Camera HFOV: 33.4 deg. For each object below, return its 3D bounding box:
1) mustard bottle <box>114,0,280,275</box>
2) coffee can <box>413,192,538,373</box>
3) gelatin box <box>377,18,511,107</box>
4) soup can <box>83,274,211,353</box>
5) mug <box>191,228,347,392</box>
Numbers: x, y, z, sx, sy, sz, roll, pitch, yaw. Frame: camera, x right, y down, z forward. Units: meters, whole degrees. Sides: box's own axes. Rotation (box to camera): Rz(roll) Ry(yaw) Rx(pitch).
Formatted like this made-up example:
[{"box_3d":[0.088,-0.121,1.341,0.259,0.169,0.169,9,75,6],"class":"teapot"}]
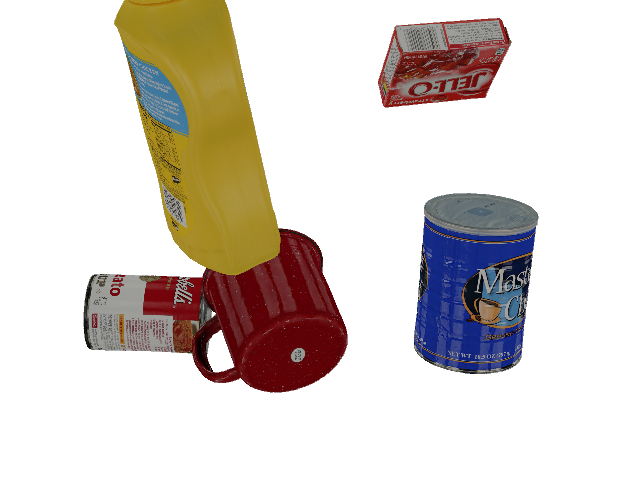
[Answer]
[{"box_3d":[-0.072,-0.080,0.590,0.058,0.191,0.096,-24,37,-18],"class":"mustard bottle"},{"box_3d":[0.142,0.038,0.987,0.103,0.140,0.103,2,20,-1],"class":"coffee can"},{"box_3d":[0.096,-0.138,0.835,0.089,0.030,0.073,-6,-25,-12],"class":"gelatin box"},{"box_3d":[-0.148,0.064,0.928,0.102,0.068,0.068,2,0,1],"class":"soup can"},{"box_3d":[-0.040,0.059,0.756,0.117,0.081,0.093,-31,-43,7],"class":"mug"}]
